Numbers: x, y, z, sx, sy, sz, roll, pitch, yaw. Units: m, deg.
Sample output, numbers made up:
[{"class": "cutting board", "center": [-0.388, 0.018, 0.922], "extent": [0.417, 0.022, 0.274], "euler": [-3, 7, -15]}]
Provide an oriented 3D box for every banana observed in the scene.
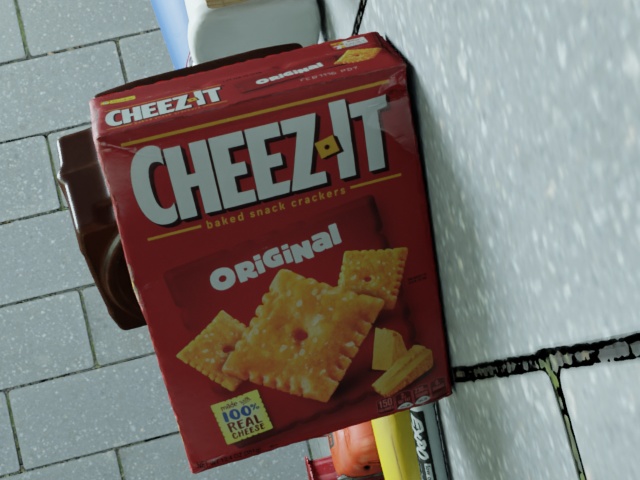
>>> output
[{"class": "banana", "center": [0.065, 0.160, 0.775], "extent": [0.069, 0.037, 0.198], "euler": [8, -112, -78]}]

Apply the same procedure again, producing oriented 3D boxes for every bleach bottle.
[{"class": "bleach bottle", "center": [-0.076, -0.244, 0.849], "extent": [0.068, 0.102, 0.251], "euler": [93, 163, -54]}]

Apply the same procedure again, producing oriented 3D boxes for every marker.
[{"class": "marker", "center": [0.070, 0.126, 0.706], "extent": [0.020, 0.020, 0.121], "euler": [-120, 17, -72]}]

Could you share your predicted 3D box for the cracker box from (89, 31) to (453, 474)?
[{"class": "cracker box", "center": [-0.021, 0.011, 0.596], "extent": [0.072, 0.164, 0.214], "euler": [-117, 14, -61]}]

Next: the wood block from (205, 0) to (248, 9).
[{"class": "wood block", "center": [-0.057, -0.248, 0.721], "extent": [0.206, 0.090, 0.091], "euler": [-111, 9, -52]}]

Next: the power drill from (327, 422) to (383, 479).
[{"class": "power drill", "center": [0.028, 0.120, 0.922], "extent": [0.187, 0.057, 0.184], "euler": [85, 175, -64]}]

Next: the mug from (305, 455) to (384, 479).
[{"class": "mug", "center": [0.038, 0.247, 1.002], "extent": [0.117, 0.081, 0.093], "euler": [-114, 12, -62]}]

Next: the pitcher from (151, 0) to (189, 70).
[{"class": "pitcher", "center": [-0.131, -0.271, 1.316], "extent": [0.149, 0.145, 0.243], "euler": [-44, -63, -82]}]

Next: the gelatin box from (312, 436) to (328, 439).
[{"class": "gelatin box", "center": [-0.009, 0.185, 1.132], "extent": [0.073, 0.089, 0.030], "euler": [-96, -1, -81]}]
